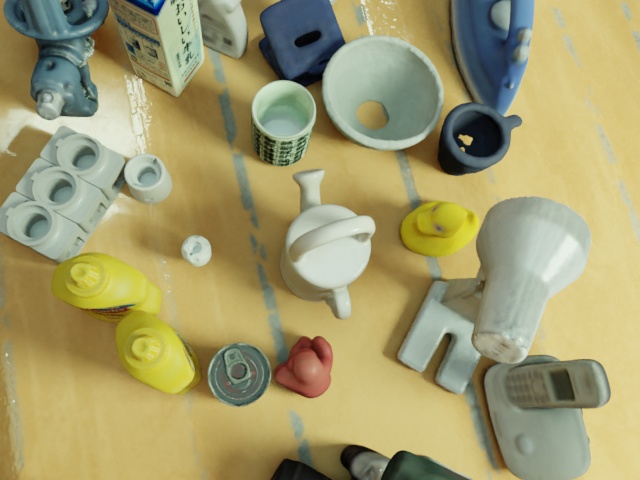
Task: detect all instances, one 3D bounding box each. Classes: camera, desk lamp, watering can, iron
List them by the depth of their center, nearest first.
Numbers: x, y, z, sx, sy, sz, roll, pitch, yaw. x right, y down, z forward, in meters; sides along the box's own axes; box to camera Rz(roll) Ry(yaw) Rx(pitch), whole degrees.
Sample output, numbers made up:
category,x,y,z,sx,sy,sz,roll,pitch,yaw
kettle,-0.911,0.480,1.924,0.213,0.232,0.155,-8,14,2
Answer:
category,x,y,z,sx,sy,sz,roll,pitch,yaw
camera,0.013,0.292,0.642,0.137,0.100,0.143,31,74,1
desk lamp,0.202,0.071,0.666,0.118,0.213,0.203,29,74,1
watering can,0.004,0.003,0.667,0.101,0.194,0.173,-36,82,-14
iron,0.265,-0.310,0.811,0.119,0.141,0.258,1,75,-7

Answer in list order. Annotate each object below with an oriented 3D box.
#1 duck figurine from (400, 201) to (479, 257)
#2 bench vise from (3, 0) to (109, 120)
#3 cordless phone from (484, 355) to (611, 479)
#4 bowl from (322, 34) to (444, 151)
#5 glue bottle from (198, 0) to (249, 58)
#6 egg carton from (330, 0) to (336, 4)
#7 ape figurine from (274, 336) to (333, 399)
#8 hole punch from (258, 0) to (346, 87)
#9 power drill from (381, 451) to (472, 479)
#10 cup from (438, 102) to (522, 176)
category,x,y,z,sx,sy,sz,roll,pitch,yaw
duck figurine,0.165,-0.023,0.752,0.104,0.086,0.077,-7,77,-9
bench vise,-0.308,-0.258,0.680,0.121,0.219,0.207,-17,78,-11
cordless phone,0.271,0.204,0.656,0.094,0.185,0.147,-12,77,-10
bowl,0.080,-0.190,0.790,0.167,0.074,0.167,2,75,-7
glue bottle,-0.131,-0.306,0.740,0.078,0.173,0.037,27,74,0
egg carton,-0.013,-0.415,0.838,0.150,0.069,0.107,41,74,4
ape figurine,-0.016,0.151,0.680,0.078,0.092,0.076,-17,78,-11
hole punch,-0.020,-0.275,0.790,0.109,0.091,0.101,-28,81,-13
power drill,0.162,0.292,0.606,0.229,0.208,0.076,26,74,0
cup,0.209,-0.132,0.781,0.118,0.095,0.091,-23,79,-12
